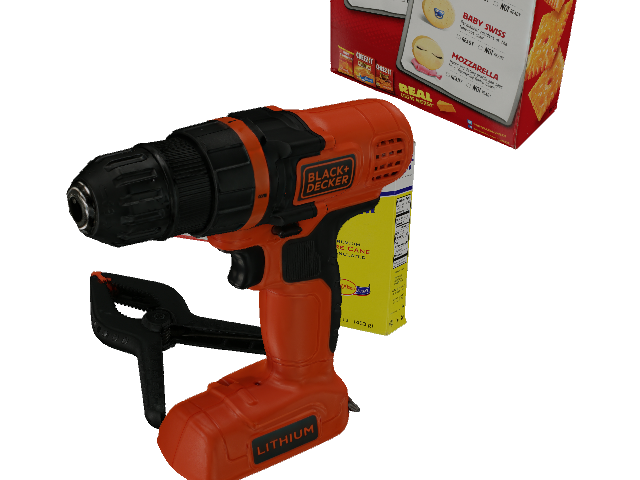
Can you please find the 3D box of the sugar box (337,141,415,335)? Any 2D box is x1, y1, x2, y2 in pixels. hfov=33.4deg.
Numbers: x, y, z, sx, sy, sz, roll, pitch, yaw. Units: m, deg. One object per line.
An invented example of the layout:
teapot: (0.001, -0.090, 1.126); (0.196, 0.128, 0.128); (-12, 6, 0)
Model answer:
sugar box: (0.034, -0.008, 0.986); (0.093, 0.176, 0.048); (9, 18, 29)

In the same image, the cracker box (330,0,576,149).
cracker box: (0.090, -0.188, 0.721); (0.164, 0.214, 0.072); (27, 50, 26)

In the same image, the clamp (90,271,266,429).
clamp: (-0.141, 0.084, 1.007); (0.164, 0.036, 0.210); (-21, 41, -34)

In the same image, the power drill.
power drill: (-0.037, 0.027, 0.523); (0.184, 0.188, 0.057); (-15, 35, -36)

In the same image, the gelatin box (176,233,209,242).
gelatin box: (-0.067, -0.026, 0.766); (0.073, 0.030, 0.089); (-24, 20, -36)
